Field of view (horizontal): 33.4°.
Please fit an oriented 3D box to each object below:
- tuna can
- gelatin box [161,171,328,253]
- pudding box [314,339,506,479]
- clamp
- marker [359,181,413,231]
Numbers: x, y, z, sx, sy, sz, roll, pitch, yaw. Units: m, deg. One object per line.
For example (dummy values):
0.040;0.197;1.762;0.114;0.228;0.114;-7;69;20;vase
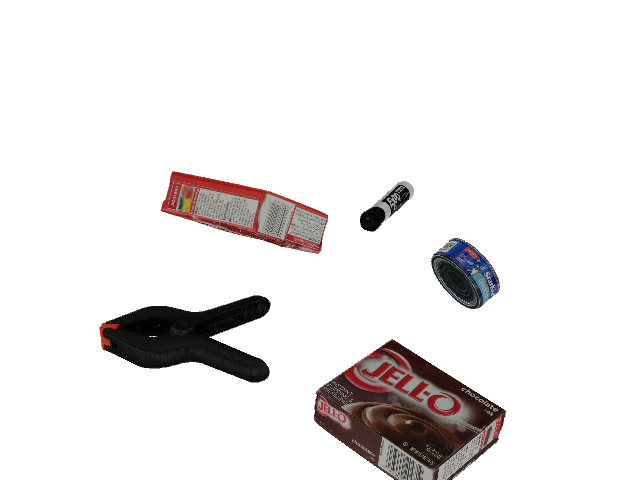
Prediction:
0.174;0.041;1.290;0.033;0.086;0.086;-38;14;-18;tuna can
-0.047;-0.017;0.690;0.073;0.030;0.089;14;-3;28;gelatin box
0.065;0.130;0.792;0.114;0.039;0.089;32;43;30;pudding box
-0.127;0.089;1.051;0.171;0.039;0.120;7;27;4;clamp
0.060;-0.031;0.964;0.020;0.020;0.121;0;16;20;marker
